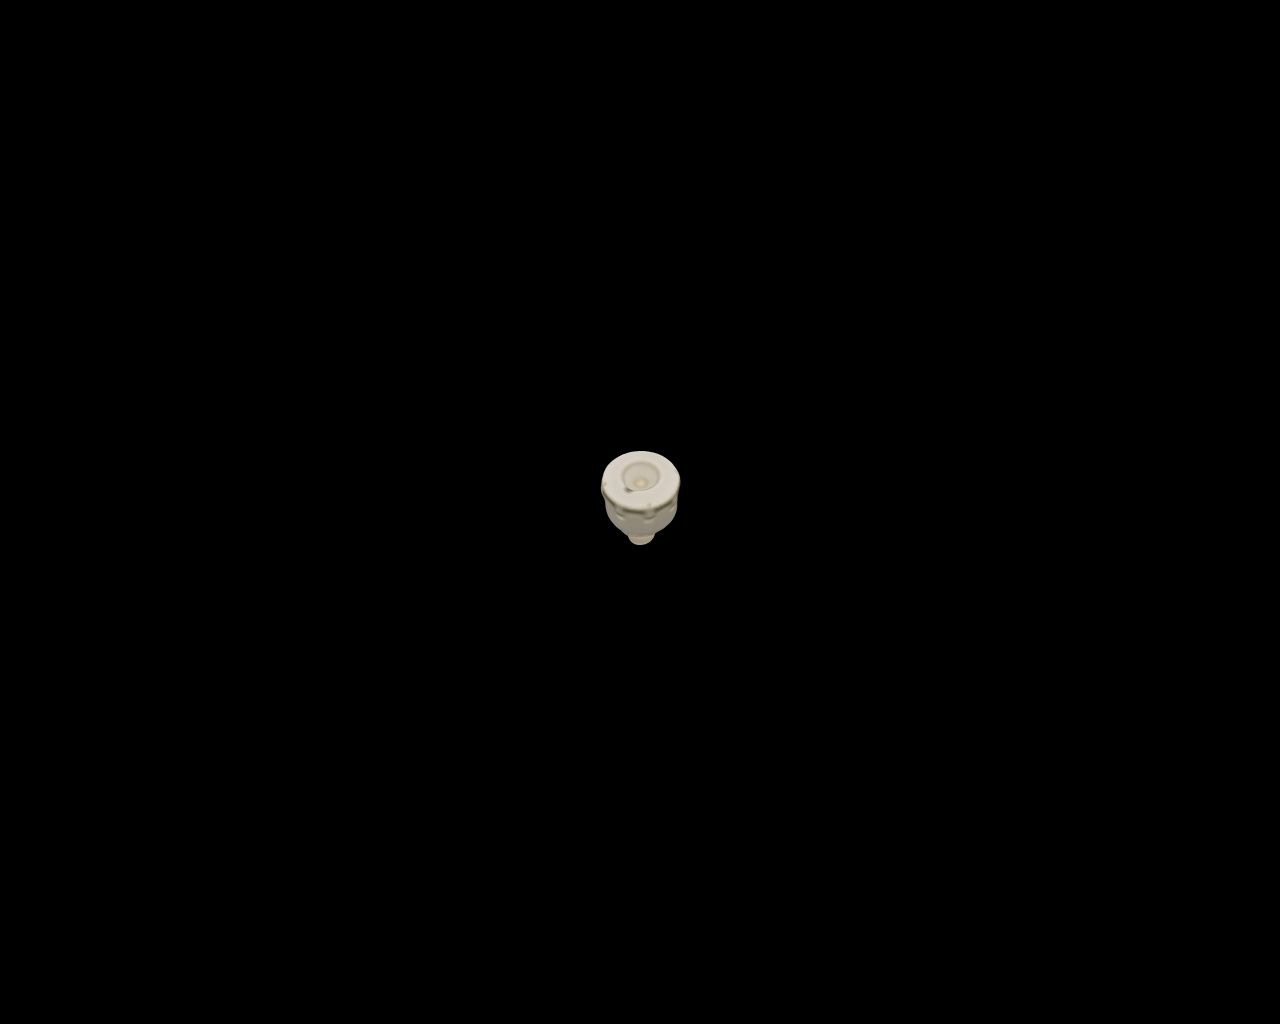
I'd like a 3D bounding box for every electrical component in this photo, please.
[{"bbox_3d":[0.001,-0.003,0.650,0.048,0.048,0.062,0,-39,0],"label":"electrical component"}]
